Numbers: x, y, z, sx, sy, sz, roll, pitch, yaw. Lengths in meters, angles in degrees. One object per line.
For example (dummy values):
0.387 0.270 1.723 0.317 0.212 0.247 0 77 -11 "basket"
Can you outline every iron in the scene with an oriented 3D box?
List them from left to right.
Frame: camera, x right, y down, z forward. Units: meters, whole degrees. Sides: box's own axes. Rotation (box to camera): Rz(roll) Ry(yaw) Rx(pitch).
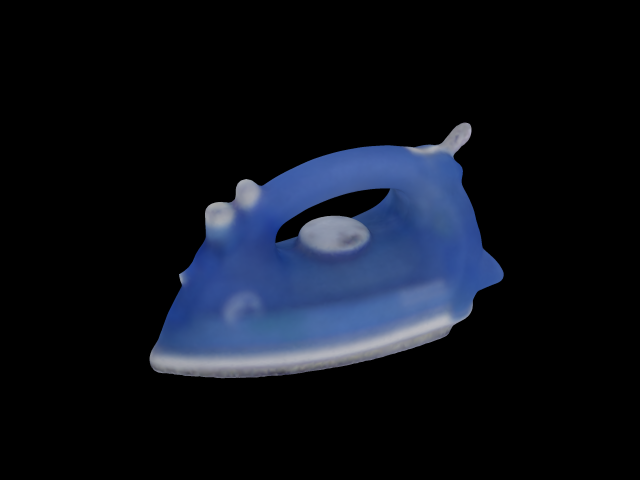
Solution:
0.004 0.001 0.400 0.259 0.141 0.118 -13 32 -22 "iron"
